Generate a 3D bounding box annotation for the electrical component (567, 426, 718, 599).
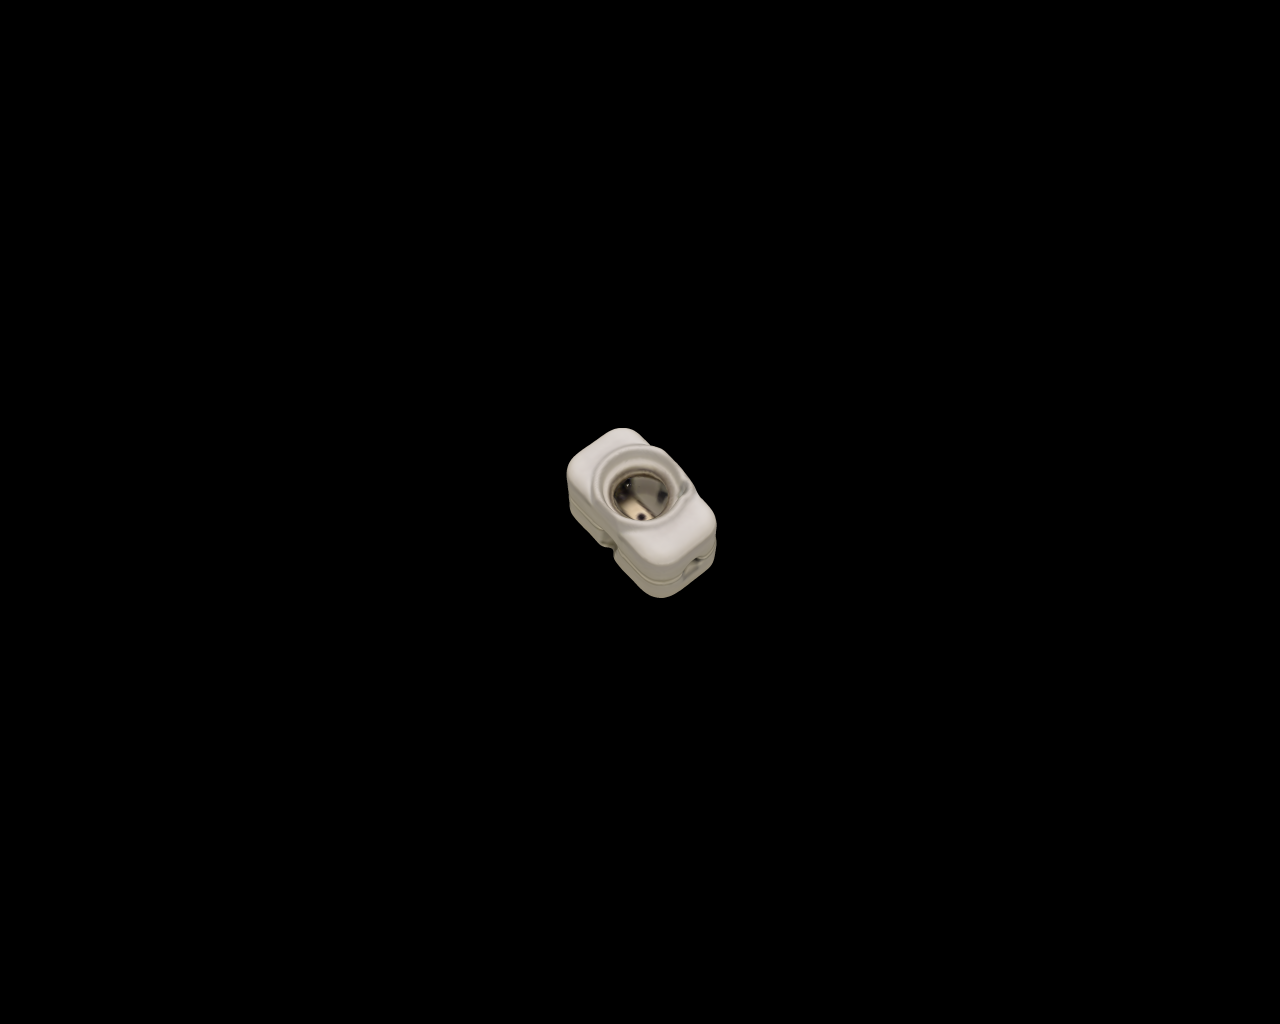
[{"bbox_3d":[0.001,-0.003,0.650,0.054,0.095,0.059,-36,-24,-18],"label":"electrical component"}]
